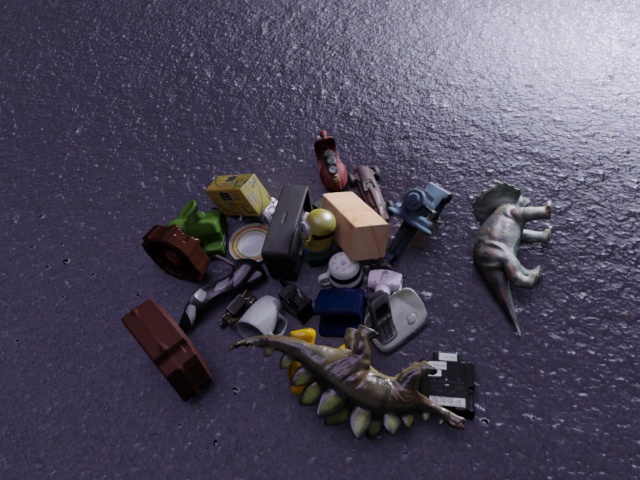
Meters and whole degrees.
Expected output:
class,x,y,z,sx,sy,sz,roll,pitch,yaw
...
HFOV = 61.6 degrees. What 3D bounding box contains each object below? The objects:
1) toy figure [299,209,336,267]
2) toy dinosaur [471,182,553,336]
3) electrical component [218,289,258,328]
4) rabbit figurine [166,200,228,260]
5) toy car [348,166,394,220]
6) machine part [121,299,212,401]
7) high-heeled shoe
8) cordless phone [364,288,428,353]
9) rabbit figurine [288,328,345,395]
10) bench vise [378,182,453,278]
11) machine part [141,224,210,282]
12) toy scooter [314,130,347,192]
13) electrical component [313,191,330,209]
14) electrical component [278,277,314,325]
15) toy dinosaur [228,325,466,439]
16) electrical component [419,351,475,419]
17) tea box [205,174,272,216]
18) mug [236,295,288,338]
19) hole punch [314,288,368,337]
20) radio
class,x,y,z,sx,sy,sz,roll,pitch,yaw
toy figure,-0.004,-0.007,1.318,0.089,0.180,0.082,-27,55,-13
toy dinosaur,0.431,0.016,1.267,0.192,0.131,0.405,9,59,32
electrical component,-0.197,0.168,1.290,0.045,0.078,0.102,38,60,6
rabbit figurine,-0.342,-0.036,1.440,0.170,0.121,0.159,-6,45,3
toy car,0.138,-0.129,1.468,0.089,0.053,0.202,-13,50,-4
machine part,-0.333,0.238,1.177,0.087,0.200,0.202,-36,55,-20
high-heeled shoe,-0.241,0.148,1.332,0.145,0.086,0.248,28,77,-6
cordless phone,0.158,0.146,1.169,0.146,0.184,0.089,-34,50,-15
rabbit figurine,0.018,0.266,1.152,0.173,0.121,0.162,-2,53,-15
bench vise,0.223,-0.036,1.324,0.129,0.223,0.240,34,97,13
machine part,-0.363,0.033,1.360,0.180,0.179,0.056,16,54,21
toy scooter,0.026,-0.228,1.510,0.075,0.135,0.184,-14,53,-2
electrical component,0.011,-0.094,1.481,0.063,0.021,0.094,32,65,29
electrical component,-0.068,0.139,1.284,0.119,0.074,0.048,37,66,27
toy dinosaur,0.057,0.267,1.050,0.472,0.105,0.198,25,69,10
electrical component,0.263,0.296,1.114,0.115,0.058,0.134,4,53,11
tea box,-0.223,-0.121,1.461,0.170,0.098,0.068,3,48,47
mug,-0.125,0.184,1.259,0.110,0.080,0.107,12,47,23
hole punch,0.047,0.154,1.246,0.142,0.092,0.116,-3,49,13
radio,-0.077,-0.018,1.370,0.073,0.131,0.229,6,54,14
